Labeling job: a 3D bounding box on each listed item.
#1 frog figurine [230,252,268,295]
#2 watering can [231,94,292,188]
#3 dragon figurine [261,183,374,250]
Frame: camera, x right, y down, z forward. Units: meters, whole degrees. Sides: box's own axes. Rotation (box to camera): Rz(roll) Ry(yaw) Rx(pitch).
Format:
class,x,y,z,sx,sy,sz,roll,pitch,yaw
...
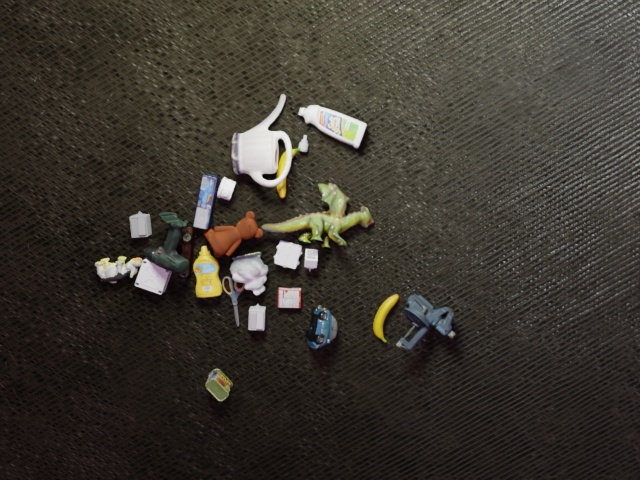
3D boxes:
class,x,y,z,sx,sy,sz,roll,pitch,yaw
frog figurine,-0.261,0.132,1.931,0.138,0.122,0.160,-12,86,-20
watering can,-0.215,-0.362,1.887,0.224,0.103,0.350,-2,82,2
dragon figurine,0.006,-0.098,1.939,0.410,0.121,0.245,15,79,-6
